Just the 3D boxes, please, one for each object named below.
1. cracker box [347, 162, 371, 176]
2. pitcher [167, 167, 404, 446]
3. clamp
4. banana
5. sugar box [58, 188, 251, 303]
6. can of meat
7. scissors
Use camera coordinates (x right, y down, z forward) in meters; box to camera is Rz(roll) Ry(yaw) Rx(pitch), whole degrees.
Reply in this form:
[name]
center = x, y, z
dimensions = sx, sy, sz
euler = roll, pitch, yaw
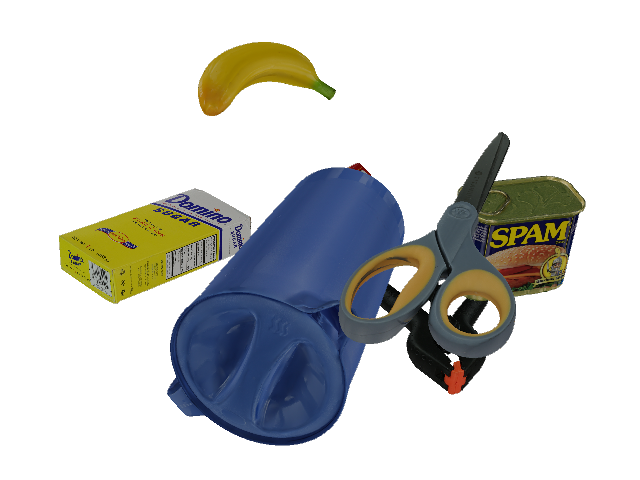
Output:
[cracker box]
center = -0.032, 0.013, 1.260
dimensions = 0.214, 0.072, 0.164
euler = -43, -2, 29
[pitcher]
center = -0.020, 0.042, 0.850
dimensions = 0.149, 0.145, 0.242
euler = 12, 32, 13
[clamp]
center = 0.133, 0.092, 1.088
dimensions = 0.120, 0.039, 0.171
euler = -8, 34, -9
[banana]
center = -0.058, -0.152, 0.978
dimensions = 0.070, 0.037, 0.197
euler = 41, 32, 20
[sugar box]
center = -0.165, 0.001, 1.085
dimensions = 0.093, 0.048, 0.175
euler = 28, 39, 36
[can of meat]
center = 0.161, -0.001, 0.889
dimensions = 0.102, 0.084, 0.057
euler = -6, 36, -15
[scissors]
center = 0.088, 0.000, 0.577
dimensions = 0.096, 0.016, 0.201
euler = 25, 45, 30
